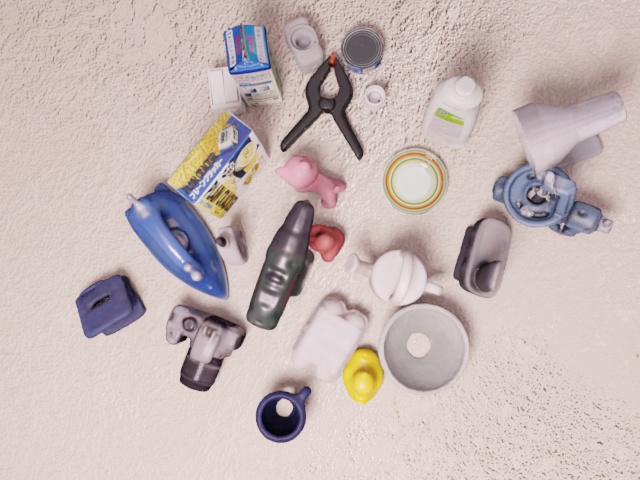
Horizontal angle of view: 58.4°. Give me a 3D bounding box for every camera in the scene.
[{"bbox_3d":[-0.229,0.206,1.075,0.143,0.101,0.137,21,87,4],"label":"camera"}]

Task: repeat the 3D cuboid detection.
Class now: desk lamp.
[{"bbox_3d":[0.433,-0.194,1.024,0.203,0.213,0.118,-19,85,1],"label":"desk lamp"}]

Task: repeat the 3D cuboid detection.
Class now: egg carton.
[{"bbox_3d":[0.017,0.188,1.083,0.107,0.069,0.150,29,87,4],"label":"egg carton"}]

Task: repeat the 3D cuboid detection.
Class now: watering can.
[{"bbox_3d":[0.132,0.068,1.025,0.173,0.194,0.101,-6,85,2],"label":"watering can"}]

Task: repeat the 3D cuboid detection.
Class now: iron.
[{"bbox_3d":[-0.265,0.011,1.071,0.118,0.141,0.258,-40,85,-1],"label":"iron"}]

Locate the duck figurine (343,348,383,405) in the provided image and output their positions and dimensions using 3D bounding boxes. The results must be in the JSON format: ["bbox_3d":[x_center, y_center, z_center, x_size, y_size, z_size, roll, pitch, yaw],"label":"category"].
[{"bbox_3d":[0.081,0.257,1.068,0.077,0.086,0.105,6,86,3],"label":"duck figurine"}]

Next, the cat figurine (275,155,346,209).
[{"bbox_3d":[-0.016,-0.117,1.083,0.127,0.118,0.067,27,87,4],"label":"cat figurine"}]

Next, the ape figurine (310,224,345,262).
[{"bbox_3d":[0.010,0.004,1.086,0.076,0.092,0.078,-12,85,1],"label":"ape figurine"}]

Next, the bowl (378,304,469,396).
[{"bbox_3d":[0.190,0.201,1.073,0.167,0.075,0.167,0,86,2],"label":"bowl"}]

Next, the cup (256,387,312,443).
[{"bbox_3d":[-0.059,0.310,1.065,0.091,0.095,0.118,45,89,5],"label":"cup"}]

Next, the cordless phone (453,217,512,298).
[{"bbox_3d":[0.309,0.030,1.026,0.094,0.185,0.148,12,86,3],"label":"cordless phone"}]

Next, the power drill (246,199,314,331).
[{"bbox_3d":[-0.061,0.046,1.027,0.075,0.208,0.230,21,87,4],"label":"power drill"}]

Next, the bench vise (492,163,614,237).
[{"bbox_3d":[0.428,-0.079,1.012,0.207,0.220,0.121,7,86,3],"label":"bench vise"}]

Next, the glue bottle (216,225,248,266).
[{"bbox_3d":[-0.167,0.007,1.051,0.037,0.173,0.078,-8,85,2],"label":"glue bottle"}]

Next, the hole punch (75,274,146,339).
[{"bbox_3d":[-0.408,0.126,1.093,0.108,0.091,0.101,-32,85,0],"label":"hole punch"}]
